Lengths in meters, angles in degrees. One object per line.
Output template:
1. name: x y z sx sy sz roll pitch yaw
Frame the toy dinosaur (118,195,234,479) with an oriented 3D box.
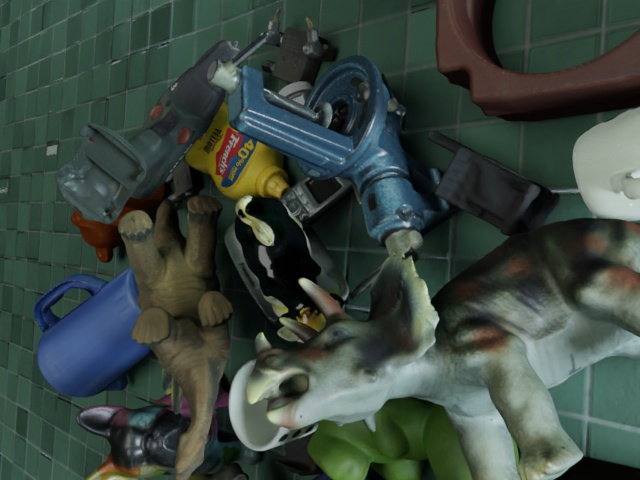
1. toy dinosaur: -0.159 0.054 0.604 0.472 0.105 0.198 -109 20 -48

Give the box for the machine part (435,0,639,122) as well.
1. machine part: 0.197 -0.201 0.415 0.202 0.087 0.201 0 86 42

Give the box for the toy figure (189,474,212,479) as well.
1. toy figure: -0.125 0.363 0.657 0.180 0.082 0.089 32 96 42

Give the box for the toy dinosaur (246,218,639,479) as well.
1. toy dinosaur: 0.158 0.050 0.367 0.405 0.131 0.192 -23 55 -4

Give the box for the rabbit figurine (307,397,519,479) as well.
1. rabbit figurine: 0.099 0.154 0.459 0.170 0.121 0.159 8 72 53

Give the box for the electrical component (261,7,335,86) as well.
1. electrical component: -0.031 -0.225 0.637 0.102 0.045 0.078 38 110 36

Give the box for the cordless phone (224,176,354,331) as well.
1. cordless phone: -0.001 -0.001 0.583 0.184 0.088 0.147 -40 61 12

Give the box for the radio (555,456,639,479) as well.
1. radio: 0.258 0.235 0.344 0.230 0.073 0.131 -1 87 42

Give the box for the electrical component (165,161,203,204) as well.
1. electrical component: -0.194 -0.092 0.782 0.094 0.021 0.063 -26 71 35

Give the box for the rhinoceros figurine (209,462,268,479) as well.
1. rhinoceros figurine: -0.059 0.333 0.581 0.073 0.112 0.190 -44 69 32

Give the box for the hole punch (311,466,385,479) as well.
1. hole punch: 0.022 0.288 0.532 0.115 0.092 0.142 -49 55 23

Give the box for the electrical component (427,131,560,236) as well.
1. electrical component: 0.136 -0.050 0.463 0.119 0.075 0.047 35 109 32

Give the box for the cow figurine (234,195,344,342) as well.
1. cow figurine: -0.023 0.037 0.492 0.068 0.098 0.167 -30 68 -3

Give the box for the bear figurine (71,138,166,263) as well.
1. bear figurine: -0.335 -0.055 0.834 0.196 0.132 0.120 -32 63 28

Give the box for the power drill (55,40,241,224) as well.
1. power drill: -0.187 -0.119 0.599 0.232 0.086 0.207 -44 17 29

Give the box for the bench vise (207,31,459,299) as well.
1. bench vise: 0.011 -0.083 0.478 0.129 0.240 0.223 -29 53 44

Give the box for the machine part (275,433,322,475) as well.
1. machine part: -0.009 0.193 0.596 0.084 0.039 0.138 15 95 35

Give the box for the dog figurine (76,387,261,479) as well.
1. dog figurine: -0.188 0.227 0.628 0.192 0.219 0.108 -15 74 38
